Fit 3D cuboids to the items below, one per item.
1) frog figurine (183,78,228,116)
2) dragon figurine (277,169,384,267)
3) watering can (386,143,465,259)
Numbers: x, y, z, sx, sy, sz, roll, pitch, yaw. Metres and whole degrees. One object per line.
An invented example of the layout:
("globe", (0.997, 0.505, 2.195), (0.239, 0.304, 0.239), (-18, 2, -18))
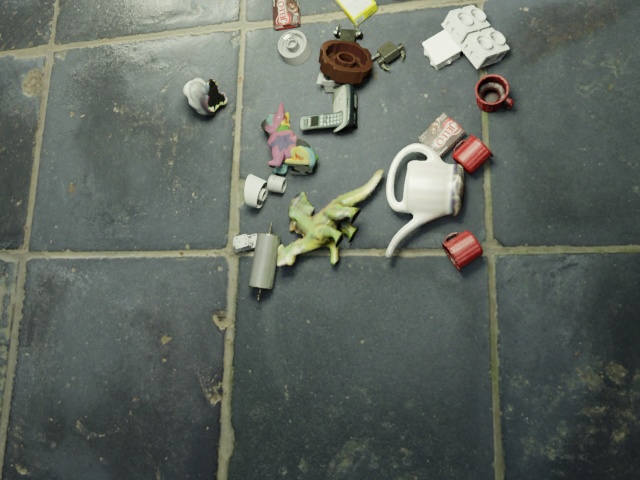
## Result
("frog figurine", (-0.408, -0.487, 1.733), (0.160, 0.136, 0.123), (18, 90, 32))
("dragon figurine", (0.005, -0.079, 1.575), (0.244, 0.120, 0.414), (27, 78, 25))
("watering can", (0.302, -0.109, 1.497), (0.224, 0.103, 0.349), (5, 84, 14))
